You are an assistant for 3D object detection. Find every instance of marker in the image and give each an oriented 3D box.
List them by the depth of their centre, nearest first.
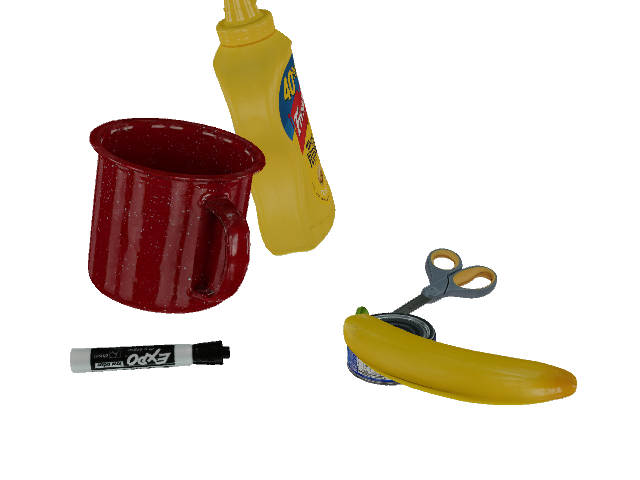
[{"bbox_3d":[-0.130,0.089,0.821,0.121,0.020,0.020,-3,0,-3],"label":"marker"}]

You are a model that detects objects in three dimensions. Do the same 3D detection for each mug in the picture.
[{"bbox_3d":[-0.074,-0.008,0.568,0.093,0.081,0.117,-9,29,-39],"label":"mug"}]

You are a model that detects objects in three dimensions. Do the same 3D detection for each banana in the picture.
[{"bbox_3d":[0.086,0.085,0.782,0.198,0.037,0.069,18,37,36],"label":"banana"}]

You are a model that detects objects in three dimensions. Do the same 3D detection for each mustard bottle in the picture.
[{"bbox_3d":[-0.037,-0.092,0.786,0.058,0.191,0.096,-8,29,13],"label":"mustard bottle"}]

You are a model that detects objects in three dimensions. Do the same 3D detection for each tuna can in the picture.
[{"bbox_3d":[0.067,0.101,1.010,0.086,0.034,0.086,-3,23,1],"label":"tuna can"}]

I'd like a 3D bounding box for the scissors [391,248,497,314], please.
[{"bbox_3d":[0.121,0.050,1.247,0.201,0.016,0.096,-11,40,-35],"label":"scissors"}]
